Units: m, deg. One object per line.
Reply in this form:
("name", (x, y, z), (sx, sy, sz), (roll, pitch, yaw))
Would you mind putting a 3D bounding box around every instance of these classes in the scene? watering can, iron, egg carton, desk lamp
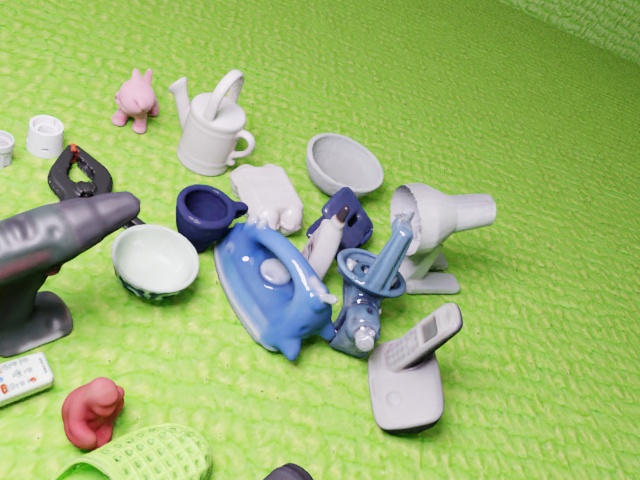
("watering can", (-0.188, -0.217, 1.005), (0.173, 0.194, 0.101), (19, 43, -14))
("iron", (-0.072, 0.045, 0.863), (0.119, 0.141, 0.258), (-22, 63, -42))
("egg carton", (-0.094, -0.071, 1.016), (0.107, 0.069, 0.150), (-7, 54, -35))
("desk lamp", (0.202, -0.006, 1.020), (0.204, 0.213, 0.117), (3, 49, -29))

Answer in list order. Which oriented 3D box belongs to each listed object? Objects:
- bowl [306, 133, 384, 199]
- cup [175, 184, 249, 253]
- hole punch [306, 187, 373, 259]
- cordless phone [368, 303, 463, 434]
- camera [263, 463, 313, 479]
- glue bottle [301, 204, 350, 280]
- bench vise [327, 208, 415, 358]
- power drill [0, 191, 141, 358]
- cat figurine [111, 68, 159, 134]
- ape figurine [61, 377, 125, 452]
("bowl", (0.039, -0.135, 1.152), (0.168, 0.074, 0.167), (17, 44, -16))
("cup", (-0.177, -0.027, 0.904), (0.118, 0.095, 0.091), (-6, 53, -34))
("hole punch", (0.047, -0.030, 1.044), (0.101, 0.091, 0.109), (37, 42, 6))
("cordless phone", (0.148, 0.185, 0.826), (0.094, 0.185, 0.147), (13, 45, -20))
("camera", (-0.049, 0.324, 0.639), (0.143, 0.100, 0.137), (45, 43, 14))
("glue bottle", (0.009, 0.003, 0.927), (0.037, 0.173, 0.078), (14, 44, -18))
("bench vise", (0.096, 0.068, 0.882), (0.122, 0.219, 0.207), (8, 46, -24))
("power drill", (-0.329, 0.040, 0.664), (0.230, 0.208, 0.075), (-23, 64, -43))
("cat figurine", (-0.323, -0.258, 1.021), (0.067, 0.117, 0.128), (21, 43, -12))
("ape figurine", (-0.254, 0.189, 0.652), (0.076, 0.092, 0.078), (43, 43, 12))
